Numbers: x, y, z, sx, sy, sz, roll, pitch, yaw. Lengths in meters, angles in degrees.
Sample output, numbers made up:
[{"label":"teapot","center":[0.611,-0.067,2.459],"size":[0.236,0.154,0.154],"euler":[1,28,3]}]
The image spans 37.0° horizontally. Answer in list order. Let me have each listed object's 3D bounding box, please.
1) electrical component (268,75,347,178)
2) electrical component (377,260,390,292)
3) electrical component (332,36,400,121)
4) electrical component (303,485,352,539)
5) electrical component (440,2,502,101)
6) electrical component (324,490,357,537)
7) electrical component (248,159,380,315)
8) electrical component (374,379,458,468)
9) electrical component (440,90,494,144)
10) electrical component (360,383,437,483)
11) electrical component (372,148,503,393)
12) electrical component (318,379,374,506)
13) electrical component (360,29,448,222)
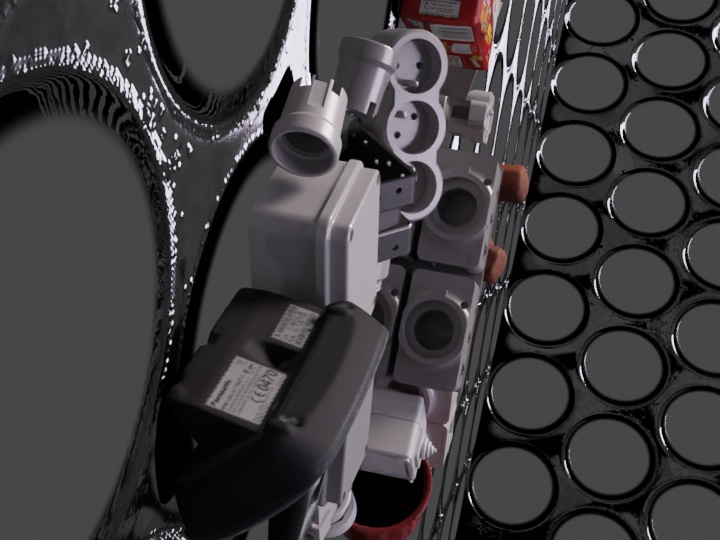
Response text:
[{"label":"electrical component","center":[-0.028,-0.082,0.608],"size":[0.040,0.040,0.046],"euler":[85,14,-53]},{"label":"electrical component","center":[0.000,0.000,0.805],"size":[0.043,0.043,0.062],"euler":[-52,151,-67]},{"label":"electrical component","center":[0.001,-0.126,0.711],"size":[0.040,0.040,0.046],"euler":[18,88,-79]},{"label":"electrical component","center":[-0.034,0.158,0.773],"size":[0.055,0.048,0.066],"euler":[-56,155,-46]},{"label":"electrical component","center":[0.103,-0.217,1.061],"size":[0.099,0.064,0.099],"euler":[10,90,-79]},{"label":"electrical component","center":[-0.027,0.179,0.829],"size":[0.055,0.045,0.045],"euler":[79,24,-62]},{"label":"electrical component","center":[-0.025,-0.004,0.642],"size":[0.078,0.057,0.113],"euler":[-66,162,-50]},{"label":"electrical component","center":[0.044,0.103,0.994],"size":[0.061,0.089,0.150],"euler":[-59,156,-60]},{"label":"electrical component","center":[0.112,-0.168,1.167],"size":[0.078,0.057,0.058],"euler":[-4,104,-78]},{"label":"electrical component","center":[0.015,0.125,0.854],"size":[0.061,0.096,0.061],"euler":[79,24,-62]},{"label":"electrical component","center":[0.043,-0.004,0.855],"size":[0.060,0.105,0.186],"euler":[29,72,-78]},{"label":"electrical component","center":[-0.027,0.090,0.716],"size":[0.078,0.057,0.113],"euler":[-57,155,-62]},{"label":"electrical component","center":[0.024,-0.110,0.804],"size":[0.074,0.052,0.138],"euler":[26,-63,61]}]
